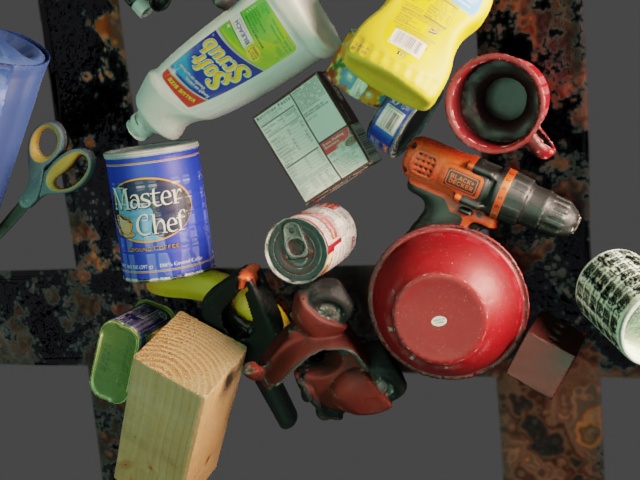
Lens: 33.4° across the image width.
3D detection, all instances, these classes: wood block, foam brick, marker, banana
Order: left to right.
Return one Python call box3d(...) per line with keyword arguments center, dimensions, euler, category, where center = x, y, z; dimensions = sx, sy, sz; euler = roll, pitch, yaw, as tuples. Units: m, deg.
box3d(center=(-0.230, -0.293, 1.172), dimensions=(0.121, 0.020, 0.020), euler=(47, 113, 6), category="marker")
box3d(center=(-0.155, 0.192, 1.171), dimensions=(0.090, 0.090, 0.206), euler=(27, 130, 13), category="wood block")
box3d(center=(-0.105, 0.071, 1.192), dimensions=(0.198, 0.037, 0.070), euler=(28, 109, 13), category="banana")
box3d(center=(0.224, 0.112, 1.055), dimensions=(0.053, 0.078, 0.051), euler=(29, 111, 12), category="foam brick")

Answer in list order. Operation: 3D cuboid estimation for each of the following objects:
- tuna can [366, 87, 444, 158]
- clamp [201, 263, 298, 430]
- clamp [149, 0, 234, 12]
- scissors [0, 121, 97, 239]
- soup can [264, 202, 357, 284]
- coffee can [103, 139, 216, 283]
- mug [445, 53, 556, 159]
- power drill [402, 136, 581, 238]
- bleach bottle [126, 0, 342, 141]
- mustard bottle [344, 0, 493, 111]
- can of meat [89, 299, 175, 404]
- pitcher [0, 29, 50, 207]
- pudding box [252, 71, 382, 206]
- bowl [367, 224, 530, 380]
box3d(center=(0.084, -0.125, 1.053), dimensions=(0.034, 0.086, 0.086), euler=(37, 111, 11), category="tuna can")
box3d(center=(-0.079, 0.114, 1.161), dimensions=(0.164, 0.036, 0.210), euler=(28, 133, 9), category="clamp")
box3d(center=(-0.135, -0.316, 1.112), dimensions=(0.120, 0.039, 0.171), euler=(-1, 86, 36), category="clamp")
box3d(center=(-0.350, -0.068, 1.267), dimensions=(0.202, 0.016, 0.096), euler=(-27, 90, 23), category="scissors")
box3d(center=(-0.007, 0.001, 1.105), dimensions=(0.069, 0.102, 0.068), euler=(4, 103, 20), category="soup can")
box3d(center=(-0.173, -0.033, 1.160), dimensions=(0.103, 0.102, 0.140), euler=(-3, 100, 21), category="coffee can")
box3d(center=(0.182, -0.124, 1.018), dimensions=(0.117, 0.081, 0.093), euler=(46, 112, 6), category="mug")
box3d(center=(0.146, 0.009, 1.076), dimensions=(0.184, 0.057, 0.188), euler=(26, 107, 14), category="power drill")
box3d(center=(-0.104, -0.174, 1.127), dimensions=(0.251, 0.068, 0.102), euler=(-32, 86, 25), category="bleach bottle")
box3d(center=(0.108, -0.223, 1.004), dimensions=(0.096, 0.058, 0.191), euler=(30, 77, 4), category="mustard bottle")
box3d(center=(-0.214, 0.129, 1.221), dimensions=(0.057, 0.083, 0.102), euler=(19, 108, 16), category="can of meat")
box3d(center=(-0.399, -0.116, 1.209), dimensions=(0.145, 0.149, 0.243), euler=(26, 112, 12), category="pitcher")
box3d(center=(-0.004, -0.106, 1.116), dimensions=(0.090, 0.039, 0.113), euler=(-32, 87, 23), category="pudding box")
box3d(center=(0.120, 0.069, 1.037), dimensions=(0.162, 0.055, 0.162), euler=(4, 105, 14), category="bowl")
